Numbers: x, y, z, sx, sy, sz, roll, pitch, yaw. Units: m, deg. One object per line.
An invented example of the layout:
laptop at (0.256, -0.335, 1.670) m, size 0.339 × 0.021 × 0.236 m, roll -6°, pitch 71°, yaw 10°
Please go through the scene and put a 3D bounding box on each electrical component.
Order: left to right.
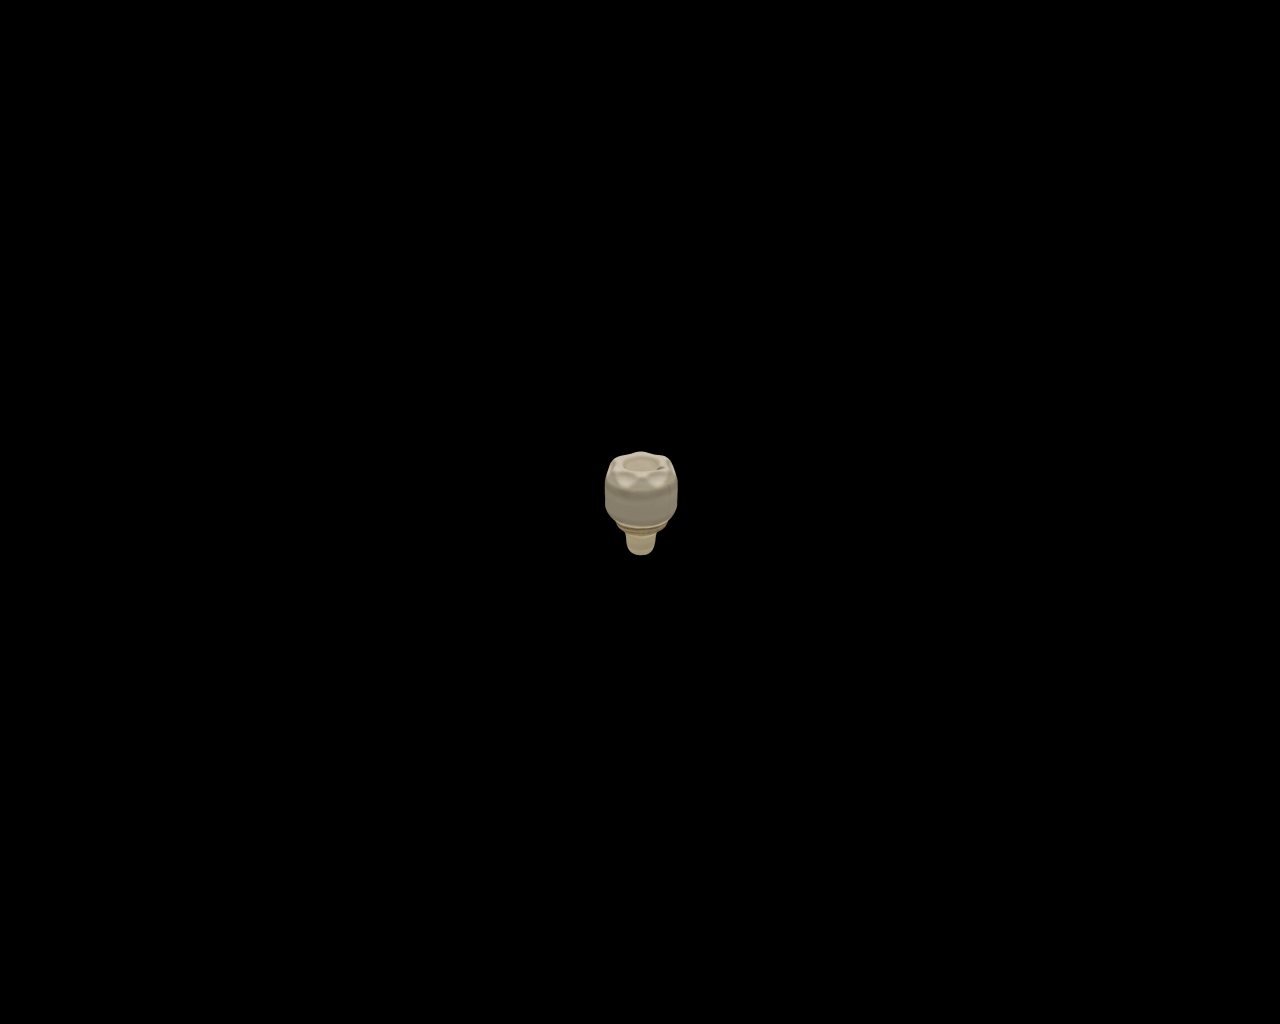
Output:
electrical component at (0.001, -0.003, 0.650) m, size 0.043 × 0.062 × 0.043 m, roll 0°, pitch 26°, yaw 0°
